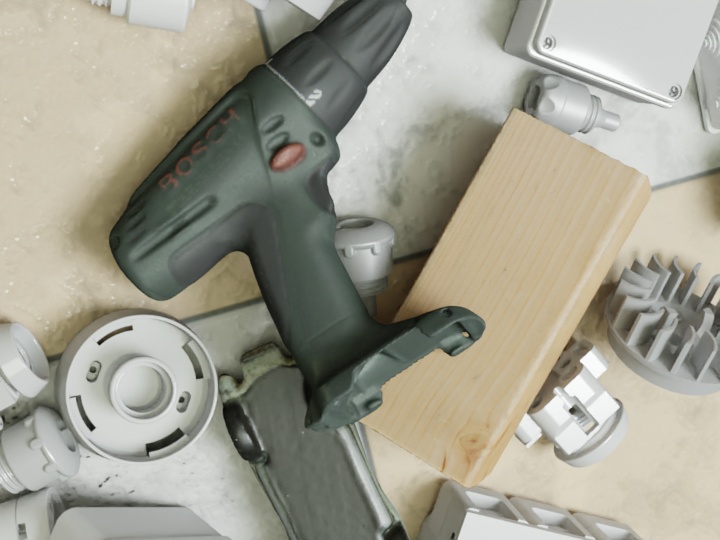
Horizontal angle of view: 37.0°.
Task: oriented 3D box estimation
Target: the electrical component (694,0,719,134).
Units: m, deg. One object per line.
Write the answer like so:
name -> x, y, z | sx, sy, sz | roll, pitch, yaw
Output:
electrical component -> 0.271, -0.142, 0.706 | 0.100, 0.048, 0.099 | -17, 104, -9

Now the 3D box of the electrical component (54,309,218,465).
electrical component -> -0.137, 0.073, 0.664 | 0.099, 0.064, 0.099 | 1, 88, -17

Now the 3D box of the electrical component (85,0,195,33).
electrical component -> -0.130, -0.161, 0.618 | 0.078, 0.040, 0.040 | 7, 99, -13

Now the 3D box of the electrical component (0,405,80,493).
electrical component -> -0.206, 0.115, 0.656 | 0.062, 0.048, 0.048 | -28, 106, 1

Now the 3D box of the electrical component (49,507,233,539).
electrical component -> -0.134, 0.191, 0.651 | 0.113, 0.057, 0.078 | 16, 99, -52

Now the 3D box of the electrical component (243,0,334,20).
electrical component -> -0.056, -0.180, 0.598 | 0.108, 0.108, 0.060 | 29, 100, -16

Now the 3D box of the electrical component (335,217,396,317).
electrical component -> 0.000, 0.000, 0.678 | 0.048, 0.048, 0.062 | -8, 110, -11

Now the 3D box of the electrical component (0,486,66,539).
electrical component -> -0.207, 0.166, 0.660 | 0.047, 0.055, 0.055 | -14, 104, -5

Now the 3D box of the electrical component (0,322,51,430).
electrical component -> -0.220, 0.062, 0.641 | 0.055, 0.048, 0.066 | -28, 106, 2

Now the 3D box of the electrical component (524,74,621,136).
electrical component -> 0.139, -0.103, 0.692 | 0.061, 0.035, 0.035 | 14, 98, -17

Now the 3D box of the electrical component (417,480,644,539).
electrical component -> 0.117, 0.209, 0.735 | 0.150, 0.062, 0.089 | 16, 97, -15

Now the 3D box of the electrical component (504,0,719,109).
electrical component -> 0.161, -0.169, 0.672 | 0.109, 0.056, 0.108 | 17, 97, -15

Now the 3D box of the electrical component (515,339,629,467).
electrical component -> 0.142, 0.094, 0.721 | 0.078, 0.058, 0.057 | -43, 104, -2
